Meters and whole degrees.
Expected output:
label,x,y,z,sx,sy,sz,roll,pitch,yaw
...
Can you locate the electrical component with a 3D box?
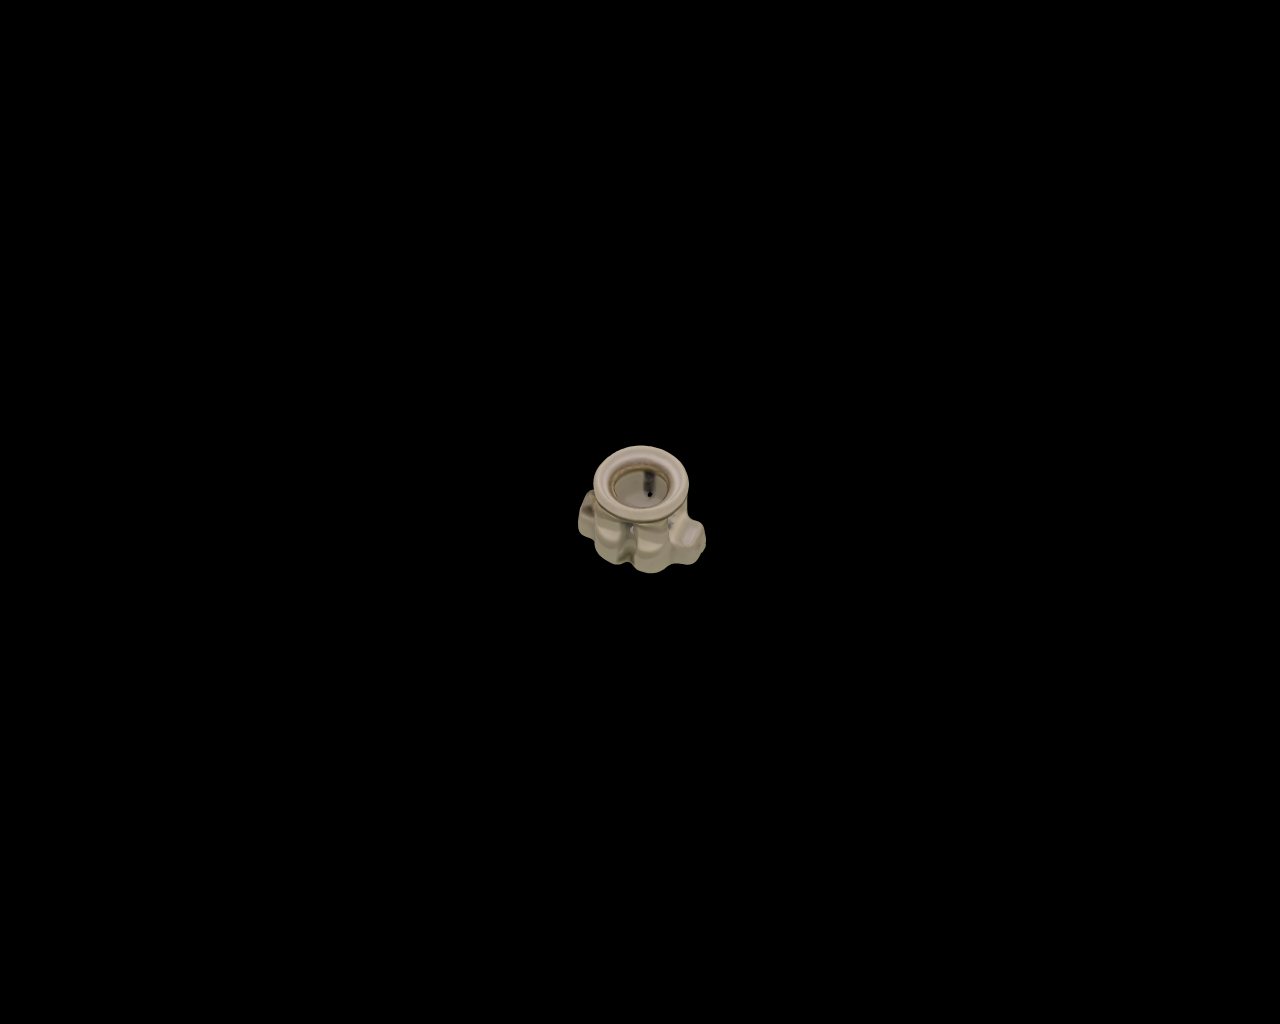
label,x,y,z,sx,sy,sz,roll,pitch,yaw
electrical component,0.001,-0.003,0.650,0.078,0.058,0.056,17,-39,14
